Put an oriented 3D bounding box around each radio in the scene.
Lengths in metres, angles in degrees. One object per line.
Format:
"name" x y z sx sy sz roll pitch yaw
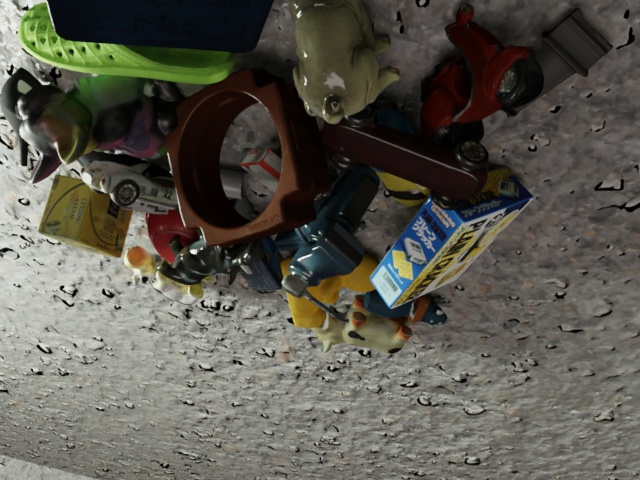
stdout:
"radio" -0.166 -0.270 0.562 0.230 0.073 0.131 -3 157 -20

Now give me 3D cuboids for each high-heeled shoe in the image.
"high-heeled shoe" -0.347 -0.167 0.820 0.249 0.086 0.145 6 103 -24

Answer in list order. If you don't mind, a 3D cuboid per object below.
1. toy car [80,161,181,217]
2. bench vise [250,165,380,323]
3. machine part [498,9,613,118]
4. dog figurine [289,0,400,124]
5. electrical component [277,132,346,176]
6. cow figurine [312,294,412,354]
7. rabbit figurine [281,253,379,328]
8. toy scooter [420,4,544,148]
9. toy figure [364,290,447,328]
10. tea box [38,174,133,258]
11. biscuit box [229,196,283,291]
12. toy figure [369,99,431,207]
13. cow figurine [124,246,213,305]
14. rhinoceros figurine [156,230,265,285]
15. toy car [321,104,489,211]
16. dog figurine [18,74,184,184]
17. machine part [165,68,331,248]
"toy car" -0.255 -0.075 0.799 0.074 0.056 0.201 24 -174 34
"bench vise" -0.010 -0.008 0.810 0.128 0.223 0.241 29 163 -27
"machine part" 0.266 -0.199 0.638 0.084 0.039 0.139 30 134 -25
"dog figurine" 0.001 -0.240 0.564 0.121 0.172 0.190 -15 139 13
"electrical component" -0.015 -0.120 0.750 0.078 0.102 0.045 -24 141 5
"cow figurine" 0.074 0.173 1.054 0.195 0.085 0.127 13 132 -2
"rabbit figurine" 0.021 0.054 0.935 0.173 0.122 0.162 -6 127 -1
"toy scooter" 0.169 -0.188 0.629 0.075 0.135 0.184 -17 169 -27
"toy figure" 0.161 0.121 0.991 0.154 0.058 0.064 13 167 -6
"tea box" -0.372 -0.033 0.871 0.068 0.098 0.169 11 171 3
"biscuit box" -0.125 0.007 0.935 0.063 0.059 0.202 -8 133 21
"toy figure" 0.102 -0.117 0.733 0.180 0.082 0.089 36 160 -34
"cow figurine" -0.304 0.070 1.045 0.167 0.068 0.098 28 141 -16
"rhinoceros figurine" -0.176 0.031 0.874 0.190 0.073 0.112 -18 128 33
"toy car" 0.100 -0.103 0.640 0.202 0.053 0.089 22 146 5
"dog figurine" -0.277 -0.140 0.697 0.109 0.219 0.191 -14 131 31
"machine part" -0.095 -0.101 0.698 0.202 0.201 0.087 -16 176 30
